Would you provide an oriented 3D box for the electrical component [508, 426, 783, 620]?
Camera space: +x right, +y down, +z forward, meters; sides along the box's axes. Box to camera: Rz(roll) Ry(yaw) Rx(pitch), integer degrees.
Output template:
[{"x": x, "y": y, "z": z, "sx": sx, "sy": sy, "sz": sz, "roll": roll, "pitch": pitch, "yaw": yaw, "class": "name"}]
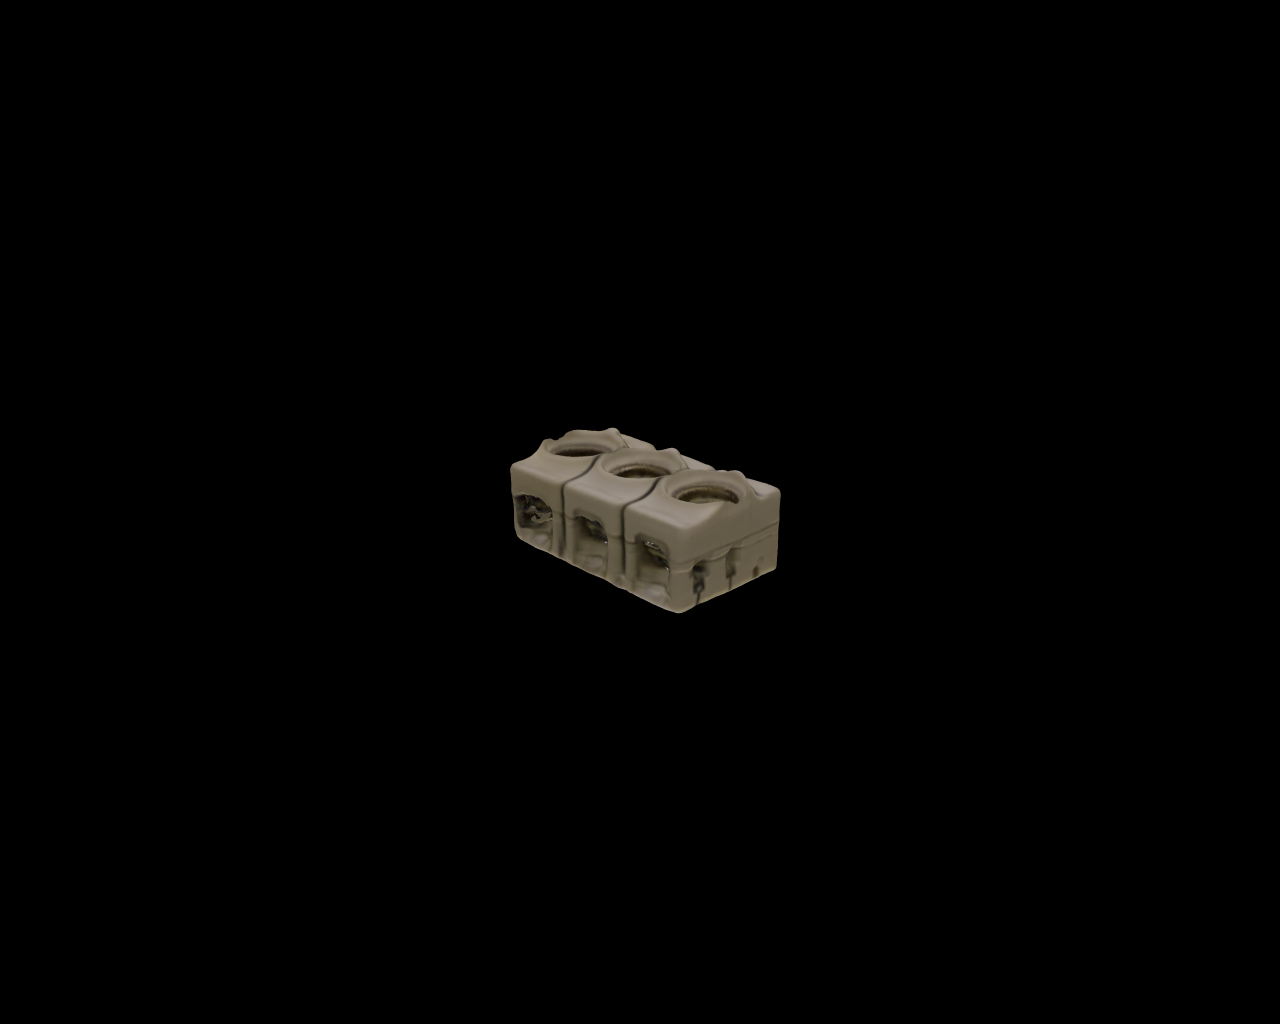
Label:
[{"x": 0.001, "y": -0.003, "z": 0.650, "sx": 0.090, "sy": 0.061, "sz": 0.150, "roll": -22, "pitch": 32, "yaw": -40, "class": "electrical component"}]
